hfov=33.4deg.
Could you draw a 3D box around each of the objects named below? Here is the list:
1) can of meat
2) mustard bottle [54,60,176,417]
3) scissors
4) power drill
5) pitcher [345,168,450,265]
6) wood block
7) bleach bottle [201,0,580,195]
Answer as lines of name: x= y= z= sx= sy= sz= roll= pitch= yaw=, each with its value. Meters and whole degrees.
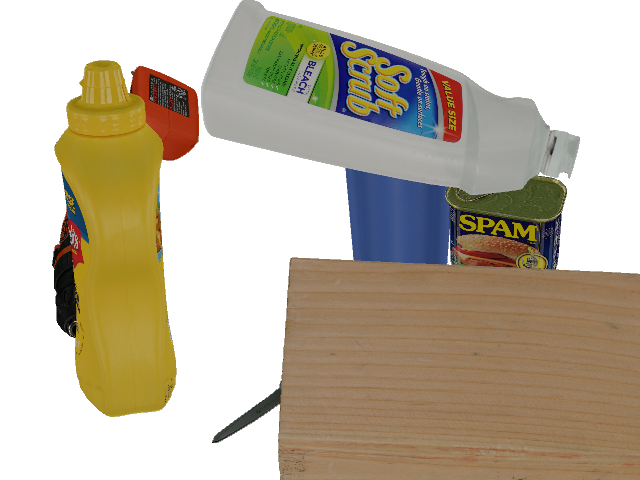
can of meat: x=0.164 y=-0.011 z=0.951 sx=0.102 sy=0.084 sz=0.057 roll=10 pitch=45 yaw=18
mustard bottle: x=-0.114 y=-0.005 z=0.595 sx=0.058 sy=0.192 sz=0.096 roll=-5 pitch=26 yaw=-13
scissors: x=-0.031 y=0.117 z=0.937 sx=0.201 sy=0.016 sz=0.096 roll=-18 pitch=33 yaw=-31
power drill: x=-0.164 y=-0.034 z=0.866 sx=0.057 sy=0.188 sz=0.184 roll=22 pitch=29 yaw=-24
pitcher: x=0.097 y=-0.062 z=1.232 sx=0.149 sy=0.243 sz=0.145 roll=-6 pitch=22 yaw=-9
wood block: x=0.085 y=0.070 z=0.512 sx=0.206 sy=0.091 sz=0.090 roll=3 pitch=-26 yaw=0
bleach bottle: x=0.051 y=-0.091 z=0.732 sx=0.251 sy=0.102 sz=0.068 roll=14 pitch=-32 yaw=10
